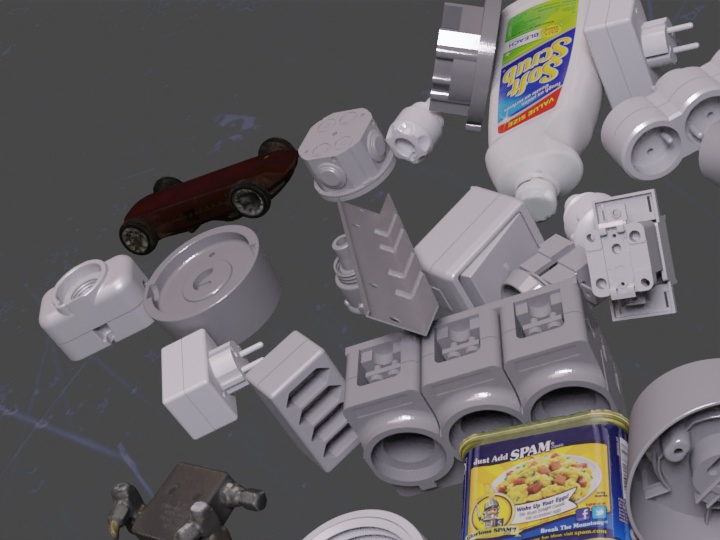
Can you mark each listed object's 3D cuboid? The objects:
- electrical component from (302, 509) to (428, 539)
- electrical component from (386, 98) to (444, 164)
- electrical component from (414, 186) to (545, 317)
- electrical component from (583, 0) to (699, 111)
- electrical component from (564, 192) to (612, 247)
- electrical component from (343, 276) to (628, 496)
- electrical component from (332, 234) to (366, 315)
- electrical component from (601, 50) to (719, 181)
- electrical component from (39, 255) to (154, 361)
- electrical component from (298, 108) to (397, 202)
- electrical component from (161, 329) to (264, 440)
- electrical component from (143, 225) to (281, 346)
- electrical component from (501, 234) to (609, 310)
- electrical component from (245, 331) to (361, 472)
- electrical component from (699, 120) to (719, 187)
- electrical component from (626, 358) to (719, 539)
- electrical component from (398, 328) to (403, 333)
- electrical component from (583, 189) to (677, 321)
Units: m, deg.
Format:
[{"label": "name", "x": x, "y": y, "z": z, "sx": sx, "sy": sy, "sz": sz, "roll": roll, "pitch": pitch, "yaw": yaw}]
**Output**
[{"label": "electrical component", "x": 0.000, "y": 0.184, "z": 0.597, "sx": 0.108, "sy": 0.060, "sz": 0.108, "roll": -20, "pitch": 37, "yaw": 16}, {"label": "electrical component", "x": 0.054, "y": -0.128, "z": 0.954, "sx": 0.043, "sy": 0.043, "sz": 0.062, "roll": 3, "pitch": 46, "yaw": 39}, {"label": "electrical component", "x": 0.092, "y": -0.012, "z": 0.765, "sx": 0.096, "sy": 0.061, "sz": 0.061, "roll": -46, "pitch": 37, "yaw": -17}, {"label": "electrical component", "x": 0.227, "y": -0.176, "z": 0.848, "sx": 0.076, "sy": 0.083, "sz": 0.047, "roll": -8, "pitch": 41, "yaw": 29}, {"label": "electrical component", "x": 0.164, "y": -0.035, "z": 0.758, "sx": 0.048, "sy": 0.048, "sz": 0.062, "roll": -31, "pitch": 28, "yaw": 2}, {"label": "electrical component", "x": 0.075, "y": 0.076, "z": 0.647, "sx": 0.150, "sy": 0.089, "sz": 0.061, "roll": -18, "pitch": 37, "yaw": 18}, {"label": "electrical component", "x": 0.000, "y": 0.000, "z": 0.822, "sx": 0.048, "sy": 0.062, "sz": 0.048, "roll": -20, "pitch": 37, "yaw": 16}, {"label": "electrical component", "x": 0.243, "y": -0.126, "z": 0.801, "sx": 0.138, "sy": 0.052, "sz": 0.073, "roll": -29, "pitch": 35, "yaw": 4}, {"label": "electrical component", "x": -0.236, "y": 0.031, "z": 0.965, "sx": 0.095, "sy": 0.059, "sz": 0.053, "roll": -26, "pitch": 35, "yaw": 8}, {"label": "electrical component", "x": -0.012, "y": -0.103, "z": 0.967, "sx": 0.080, "sy": 0.051, "sz": 0.080, "roll": -20, "pitch": 37, "yaw": 16}, {"label": "electrical component", "x": -0.106, "y": 0.078, "z": 0.819, "sx": 0.077, "sy": 0.047, "sz": 0.065, "roll": -27, "pitch": 35, "yaw": 7}, {"label": "electrical component", "x": -0.116, "y": 0.022, "z": 0.884, "sx": 0.108, "sy": 0.060, "sz": 0.108, "roll": -20, "pitch": 37, "yaw": 16}, {"label": "electrical component", "x": 0.129, "y": 0.011, "z": 0.726, "sx": 0.055, "sy": 0.048, "sz": 0.066, "roll": -33, "pitch": 34, "yaw": -16}, {"label": "electrical component", "x": -0.042, "y": 0.083, "z": 0.734, "sx": 0.047, "sy": 0.083, "sz": 0.076, "roll": -42, "pitch": 36, "yaw": -14}, {"label": "electrical component", "x": 0.285, "y": -0.086, "z": 0.728, "sx": 0.079, "sy": 0.044, "sz": 0.077, "roll": -46, "pitch": 37, "yaw": -19}, {"label": "electrical component", "x": 0.182, "y": 0.096, "z": 0.540, "sx": 0.099, "sy": 0.099, "sz": 0.064, "roll": -17, "pitch": 31, "yaw": 20}, {"label": "electrical component", "x": 0.027, "y": 0.066, "z": 0.740, "sx": 0.040, "sy": 0.040, "sz": 0.078, "roll": 3, "pitch": 47, "yaw": 39}, {"label": "electrical component", "x": 0.171, "y": -0.008, "z": 0.686, "sx": 0.042, "sy": 0.081, "sz": 0.064, "roll": -11, "pitch": 0, "yaw": 29}]
